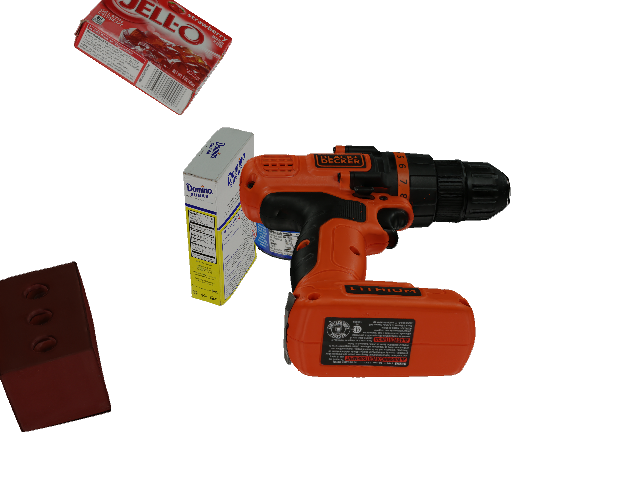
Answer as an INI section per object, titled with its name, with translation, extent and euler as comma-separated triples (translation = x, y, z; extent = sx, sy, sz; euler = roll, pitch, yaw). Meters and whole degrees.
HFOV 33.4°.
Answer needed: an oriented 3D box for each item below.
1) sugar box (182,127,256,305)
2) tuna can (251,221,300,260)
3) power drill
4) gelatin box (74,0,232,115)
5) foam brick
[sugar box]
translation = -0.106, -0.025, 1.143
extent = 0.048, 0.176, 0.093
euler = 14, 42, 17
[tuna can]
translation = -0.015, -0.017, 0.890
extent = 0.086, 0.034, 0.086
euler = -1, 30, 1
[power drill]
translation = 0.042, 0.005, 0.665
extent = 0.184, 0.057, 0.187
euler = -1, 33, -4
[gelatin box]
translation = -0.115, -0.138, 0.740
extent = 0.089, 0.073, 0.030
euler = 33, -47, -7
[foam brick]
translation = -0.156, 0.061, 0.613
extent = 0.053, 0.051, 0.078
euler = -14, 42, -11
